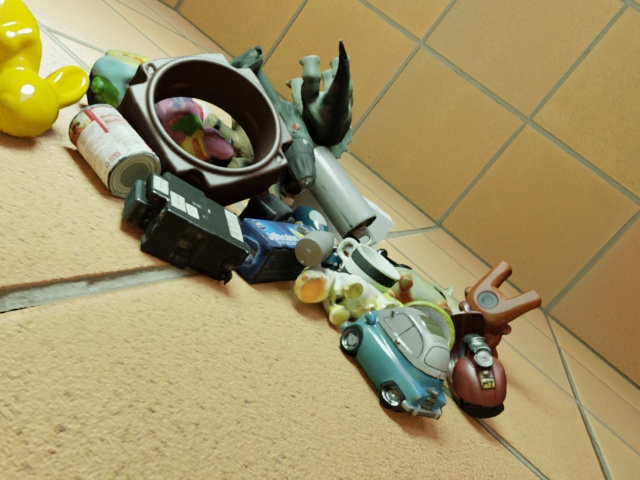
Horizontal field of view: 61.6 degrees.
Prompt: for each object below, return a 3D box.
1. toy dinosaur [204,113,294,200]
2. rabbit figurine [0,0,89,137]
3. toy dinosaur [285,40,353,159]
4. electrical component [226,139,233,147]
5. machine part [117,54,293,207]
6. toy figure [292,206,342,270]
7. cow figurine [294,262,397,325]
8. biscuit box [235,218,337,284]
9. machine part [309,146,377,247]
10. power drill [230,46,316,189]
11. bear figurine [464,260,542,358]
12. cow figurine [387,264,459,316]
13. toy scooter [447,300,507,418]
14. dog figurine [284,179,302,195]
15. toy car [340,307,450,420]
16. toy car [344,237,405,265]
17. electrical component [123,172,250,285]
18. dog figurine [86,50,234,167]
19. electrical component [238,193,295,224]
[{"bbox_3d":[-0.132,-0.195,1.067,0.198,0.105,0.472,45,20,-51],"label":"toy dinosaur"},{"bbox_3d":[-0.346,-0.180,0.598,0.173,0.122,0.162,57,10,17],"label":"rabbit figurine"},{"bbox_3d":[0.013,-0.244,1.042,0.405,0.131,0.192,-114,-171,-83],"label":"toy dinosaur"},{"bbox_3d":[-0.199,-0.155,0.929,0.063,0.094,0.021,-78,162,-46],"label":"electrical component"},{"bbox_3d":[-0.152,-0.149,0.732,0.201,0.087,0.201,-23,79,-40],"label":"machine part"},{"bbox_3d":[-0.004,-0.002,0.937,0.064,0.057,0.155,-14,42,-21],"label":"toy figure"},{"bbox_3d":[0.023,0.068,0.751,0.167,0.068,0.098,31,10,-37],"label":"cow figurine"},{"bbox_3d":[-0.050,0.015,0.749,0.059,0.063,0.202,41,14,19],"label":"biscuit box"},{"bbox_3d":[0.029,-0.089,1.002,0.243,0.079,0.079,55,18,13],"label":"machine part"},{"bbox_3d":[-0.075,-0.214,0.913,0.207,0.086,0.232,49,16,-32],"label":"power drill"},{"bbox_3d":[0.354,0.152,1.084,0.120,0.132,0.195,53,-5,35],"label":"bear figurine"},{"bbox_3d":[0.200,0.114,1.023,0.195,0.085,0.127,33,21,-16],"label":"cow figurine"},{"bbox_3d":[0.231,0.171,0.813,0.075,0.135,0.184,-2,14,1],"label":"toy scooter"},{"bbox_3d":[-0.060,-0.159,1.267,0.172,0.121,0.190,60,21,-56],"label":"dog figurine"},{"bbox_3d":[0.105,0.137,0.668,0.109,0.103,0.162,26,17,-38],"label":"toy car"},{"bbox_3d":[0.105,0.045,1.056,0.074,0.056,0.201,40,12,36],"label":"toy car"},{"bbox_3d":[-0.154,-0.019,0.612,0.134,0.058,0.115,30,14,-27],"label":"electrical component"},{"bbox_3d":[-0.231,-0.174,0.820,0.219,0.108,0.191,46,15,20],"label":"dog figurine"},{"bbox_3d":[-0.078,-0.029,0.794,0.048,0.075,0.119,40,18,8],"label":"electrical component"}]
